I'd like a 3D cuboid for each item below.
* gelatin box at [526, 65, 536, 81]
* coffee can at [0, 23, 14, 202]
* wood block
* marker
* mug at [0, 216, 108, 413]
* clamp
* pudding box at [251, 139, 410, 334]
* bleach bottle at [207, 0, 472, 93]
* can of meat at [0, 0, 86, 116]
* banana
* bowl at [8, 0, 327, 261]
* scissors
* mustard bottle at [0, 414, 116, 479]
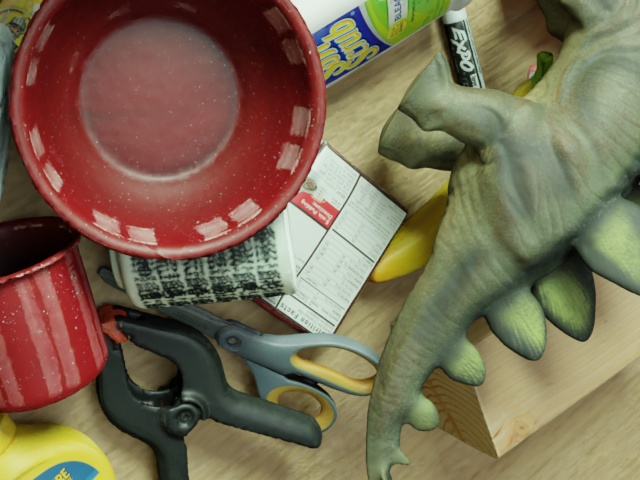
[{"bbox_3d":[0.182,-0.078,0.784,0.030,0.073,0.089,-1,104,-73],"label":"gelatin box"},{"bbox_3d":[-0.224,-0.060,0.502,0.140,0.103,0.103,7,96,-8],"label":"coffee can"},{"bbox_3d":[0.169,0.060,0.793,0.205,0.090,0.091,-30,113,-22],"label":"wood block"},{"bbox_3d":[0.100,-0.138,0.755,0.020,0.020,0.121,-27,112,-24],"label":"marker"},{"bbox_3d":[-0.178,0.045,0.590,0.117,0.093,0.081,-16,113,-11],"label":"mug"},{"bbox_3d":[-0.076,0.104,0.678,0.120,0.039,0.171,-31,116,-11],"label":"clamp"},{"bbox_3d":[-0.005,0.001,0.709,0.090,0.039,0.113,38,82,-32],"label":"pudding box"},{"bbox_3d":[-0.016,-0.122,0.657,0.250,0.068,0.102,-37,160,-11],"label":"bleach bottle"},{"bbox_3d":[-0.149,-0.109,0.592,0.102,0.058,0.084,42,80,-29],"label":"can of meat"},{"bbox_3d":[0.104,-0.043,0.754,0.198,0.037,0.069,-53,139,4],"label":"banana"},{"bbox_3d":[-0.080,-0.073,0.562,0.162,0.055,0.162,-3,102,-15],"label":"bowl"},{"bbox_3d":[-0.056,0.079,0.701,0.201,0.016,0.096,15,124,-12],"label":"scissors"},{"bbox_3d":[-0.161,0.167,0.637,0.096,0.058,0.191,-39,116,-16],"label":"mustard bottle"}]
